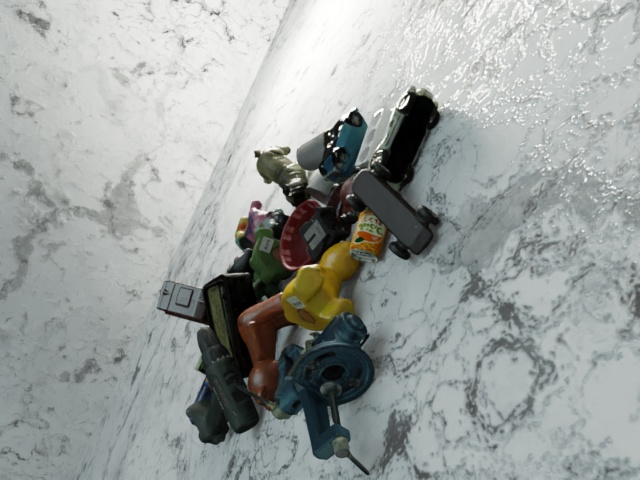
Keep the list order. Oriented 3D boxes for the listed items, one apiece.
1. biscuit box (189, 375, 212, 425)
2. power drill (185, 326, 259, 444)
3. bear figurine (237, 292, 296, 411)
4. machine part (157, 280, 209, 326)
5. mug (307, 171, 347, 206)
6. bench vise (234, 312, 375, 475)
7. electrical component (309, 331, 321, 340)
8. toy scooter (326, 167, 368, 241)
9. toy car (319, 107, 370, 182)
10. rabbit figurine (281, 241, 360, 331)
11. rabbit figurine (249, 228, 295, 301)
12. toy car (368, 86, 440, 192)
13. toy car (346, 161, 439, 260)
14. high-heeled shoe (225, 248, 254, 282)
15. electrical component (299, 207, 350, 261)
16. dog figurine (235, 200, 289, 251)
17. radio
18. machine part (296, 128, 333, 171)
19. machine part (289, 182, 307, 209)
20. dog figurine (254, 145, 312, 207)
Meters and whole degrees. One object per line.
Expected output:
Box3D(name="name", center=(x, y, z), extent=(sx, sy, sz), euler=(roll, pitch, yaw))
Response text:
Box3D(name="biscuit box", center=(-0.252, 0.355, 1.312), extent=(0.202, 0.059, 0.063), euler=(-67, 21, -7))
Box3D(name="power drill", center=(-0.221, 0.325, 1.152), extent=(0.232, 0.086, 0.207), euler=(52, 128, 26))
Box3D(name="bear figurine", center=(-0.091, 0.222, 1.053), extent=(0.132, 0.120, 0.196), euler=(-21, 60, -1))
Box3D(name="machine part", center=(-0.302, 0.175, 1.394), extent=(0.201, 0.201, 0.087), euler=(39, -117, -66))
Box3D(name="mug", center=(0.027, -0.135, 1.206), extent=(0.107, 0.080, 0.110), euler=(-56, 20, -10))
Box3D(name="bench vise", center=(-0.003, 0.226, 0.786), extent=(0.223, 0.128, 0.241), euler=(-41, 28, 14))
Box3D(name="electrical component", center=(-0.013, 0.210, 0.946), extent=(0.102, 0.045, 0.078), euler=(-51, 24, 30))
Box3D(name="toy scooter", center=(0.055, -0.061, 1.056), extent=(0.184, 0.075, 0.135), euler=(-22, 47, 63))
Box3D(name="toy car", center=(0.068, -0.187, 1.124), extent=(0.109, 0.103, 0.161), euler=(-37, 34, 57))
Box3D(name="rabbit figurine", center=(0.015, 0.080, 0.973), extent=(0.173, 0.122, 0.162), euler=(-55, 4, -28))
Box3D(name="rabbit figurine", center=(-0.111, 0.077, 1.277), extent=(0.170, 0.121, 0.159), euler=(117, 161, -62))
Box3D(name="toy car", center=(0.150, -0.179, 0.969), extent=(0.201, 0.073, 0.056), euler=(-65, 22, -3))
Box3D(name="toy car", center=(0.118, -0.049, 0.878), extent=(0.089, 0.053, 0.202), euler=(-53, 48, 14))
Box3D(name="high-heeled shoe", center=(-0.195, 0.056, 1.428), extent=(0.249, 0.086, 0.145), euler=(-87, 20, -72))
Box3D(name="electrical component", center=(-0.002, -0.003, 1.036), extent=(0.119, 0.048, 0.075), euler=(-46, 62, 41))
Box3D(name="dog figurine", center=(-0.147, -0.008, 1.421), extent=(0.191, 0.108, 0.219), euler=(-57, 25, 16))
Box3D(name="radio", center=(-0.190, 0.192, 1.206), extent=(0.131, 0.073, 0.229), euler=(-34, 67, 50))
Box3D(name="machine part", center=(0.005, -0.224, 1.346), extent=(0.243, 0.079, 0.079), euler=(-9, 58, 65))
Box3D(name="machine part", center=(-0.039, -0.074, 1.250), extent=(0.138, 0.039, 0.084), euler=(75, -157, -49))
Box3D(name="dog figurine", center=(-0.101, -0.171, 1.418), extent=(0.191, 0.172, 0.121), euler=(-101, 31, -68))
